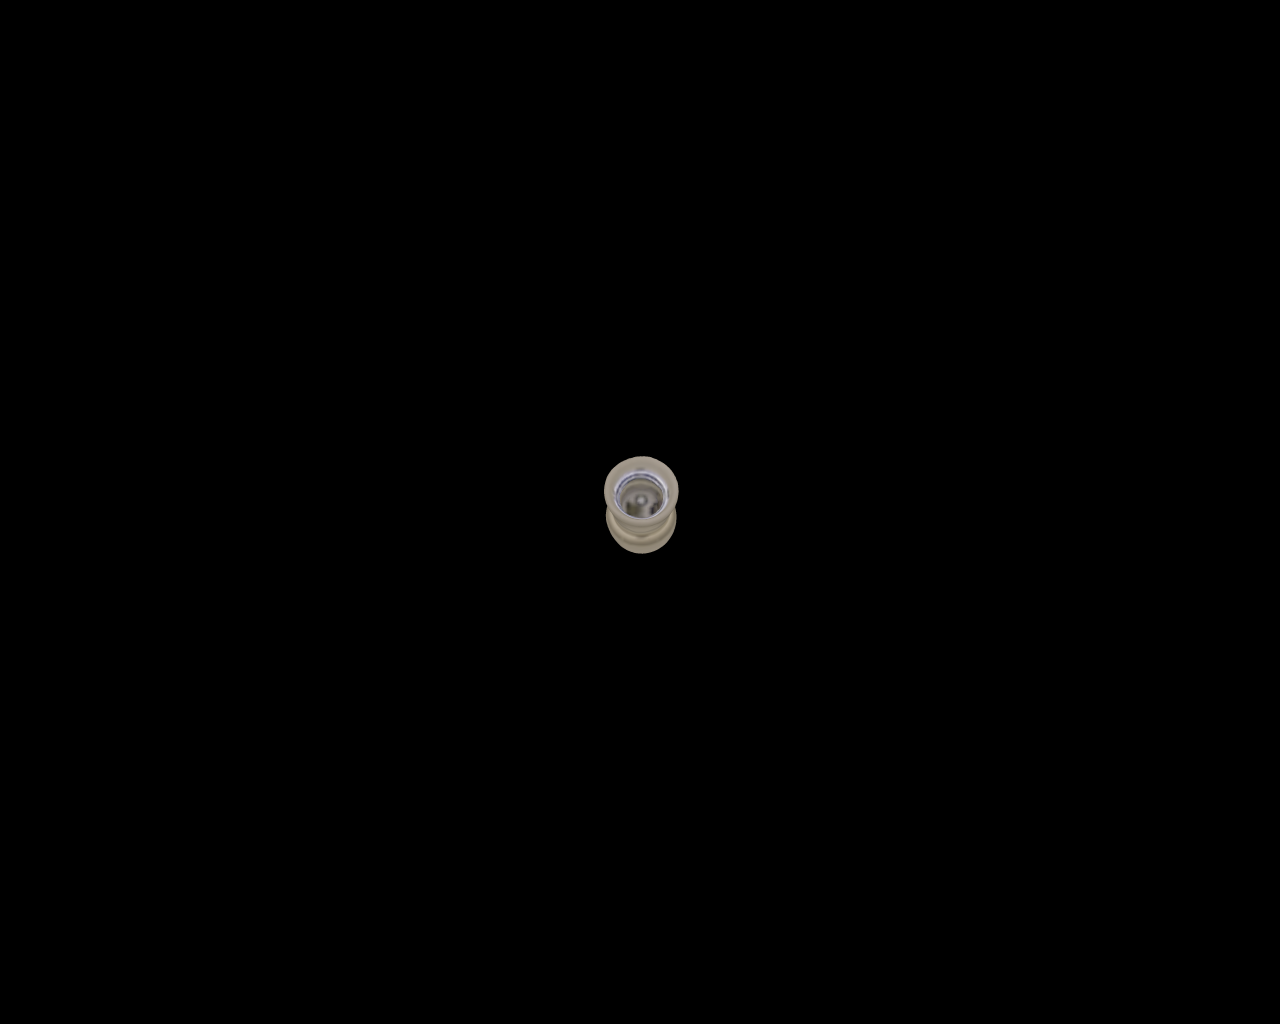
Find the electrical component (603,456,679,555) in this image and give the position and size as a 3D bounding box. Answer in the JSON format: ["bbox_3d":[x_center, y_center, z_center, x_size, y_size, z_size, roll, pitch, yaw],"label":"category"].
[{"bbox_3d":[0.001,-0.003,0.650,0.045,0.045,0.055,0,-24,0],"label":"electrical component"}]
